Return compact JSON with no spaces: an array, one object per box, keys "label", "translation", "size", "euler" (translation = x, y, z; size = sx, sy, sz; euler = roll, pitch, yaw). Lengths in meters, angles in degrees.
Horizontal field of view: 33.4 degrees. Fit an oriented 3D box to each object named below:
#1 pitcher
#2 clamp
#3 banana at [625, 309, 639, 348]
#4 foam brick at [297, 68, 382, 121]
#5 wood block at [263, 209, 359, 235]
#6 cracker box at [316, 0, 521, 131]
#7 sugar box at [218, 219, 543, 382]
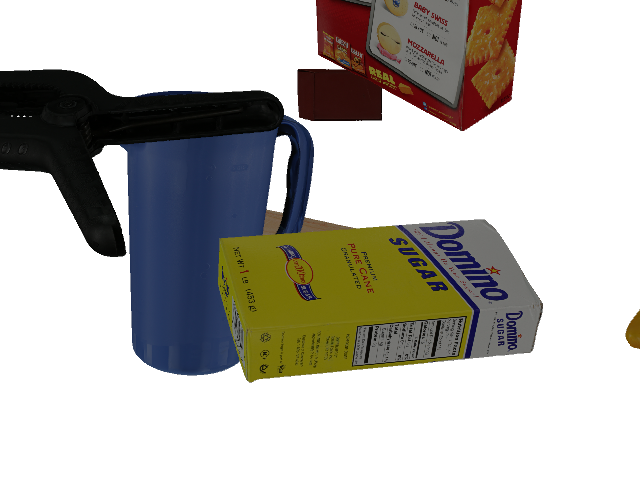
[{"label":"pitcher","translation":[-0.102,-0.008,0.963],"size":[0.149,0.243,0.144],"euler":[12,22,17]},{"label":"clamp","translation":[-0.138,-0.069,0.642],"size":[0.210,0.036,0.164],"euler":[23,42,31]},{"label":"banana","translation":[0.305,0.042,0.738],"size":[0.198,0.037,0.069],"euler":[-3,33,2]},{"label":"foam brick","translation":[0.020,-0.151,1.110],"size":[0.078,0.051,0.053],"euler":[-3,13,-18]},{"label":"wood block","translation":[0.008,0.038,1.175],"size":[0.206,0.091,0.090],"euler":[13,25,21]},{"label":"cracker box","translation":[0.073,-0.213,0.808],"size":[0.072,0.214,0.164],"euler":[-33,50,-30]},{"label":"sugar box","translation":[0.033,0.032,0.639],"size":[0.176,0.048,0.093],"euler":[-7,37,-12]}]
